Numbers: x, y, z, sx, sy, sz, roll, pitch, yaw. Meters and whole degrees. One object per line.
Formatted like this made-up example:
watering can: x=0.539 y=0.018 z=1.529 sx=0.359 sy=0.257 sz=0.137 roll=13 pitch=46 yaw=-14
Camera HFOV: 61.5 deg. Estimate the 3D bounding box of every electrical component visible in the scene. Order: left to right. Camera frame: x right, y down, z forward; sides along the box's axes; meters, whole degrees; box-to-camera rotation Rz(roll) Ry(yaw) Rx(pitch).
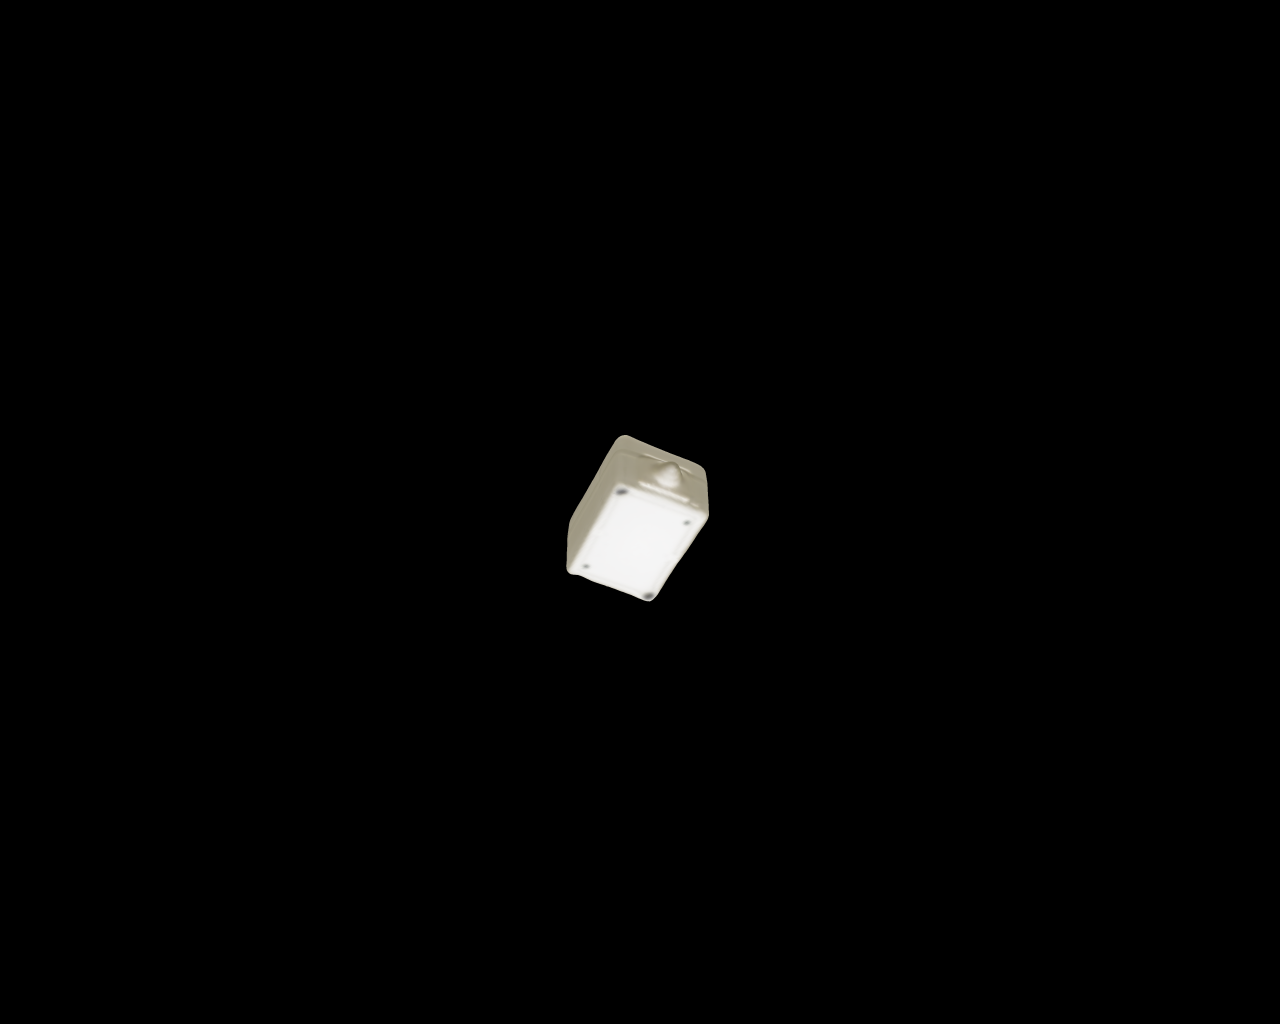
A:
electrical component: x=0.001 y=-0.003 z=0.650 sx=0.062 sy=0.096 sz=0.061 roll=21 pitch=36 yaw=-16
